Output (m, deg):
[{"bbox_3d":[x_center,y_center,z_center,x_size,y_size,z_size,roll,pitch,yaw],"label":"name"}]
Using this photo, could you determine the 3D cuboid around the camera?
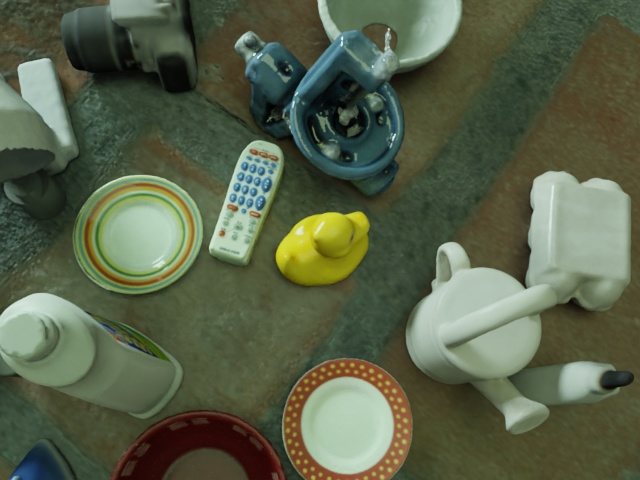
[{"bbox_3d":[-0.210,-0.244,0.632,0.137,0.101,0.143,-8,75,-7],"label":"camera"}]

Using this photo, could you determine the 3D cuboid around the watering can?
[{"bbox_3d":[0.153,0.084,0.522,0.101,0.194,0.173,-39,81,-14],"label":"watering can"}]

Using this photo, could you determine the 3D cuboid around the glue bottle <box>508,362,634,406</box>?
[{"bbox_3d":[0.234,0.131,0.527,0.078,0.173,0.037,-6,74,-6],"label":"glue bottle"}]

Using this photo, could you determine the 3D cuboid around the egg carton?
[{"bbox_3d":[0.278,0.000,0.622,0.107,0.069,0.150,9,73,-2],"label":"egg carton"}]

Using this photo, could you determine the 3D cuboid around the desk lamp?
[{"bbox_3d":[-0.312,-0.123,0.529,0.118,0.213,0.203,-18,76,-10],"label":"desk lamp"}]

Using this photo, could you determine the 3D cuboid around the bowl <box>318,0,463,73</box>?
[{"bbox_3d":[0.077,-0.260,0.676,0.167,0.074,0.167,1,74,-5],"label":"bowl"}]

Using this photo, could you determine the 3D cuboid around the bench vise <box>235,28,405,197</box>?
[{"bbox_3d":[-0.004,-0.139,0.558,0.207,0.219,0.121,22,73,2],"label":"bench vise"}]

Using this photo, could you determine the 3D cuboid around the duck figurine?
[{"bbox_3d":[0.005,0.002,0.588,0.104,0.086,0.077,-23,77,-11],"label":"duck figurine"}]

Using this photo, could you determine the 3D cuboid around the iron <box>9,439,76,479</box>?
[{"bbox_3d":[-0.248,0.296,0.453,0.118,0.141,0.258,-5,75,-6],"label":"iron"}]
